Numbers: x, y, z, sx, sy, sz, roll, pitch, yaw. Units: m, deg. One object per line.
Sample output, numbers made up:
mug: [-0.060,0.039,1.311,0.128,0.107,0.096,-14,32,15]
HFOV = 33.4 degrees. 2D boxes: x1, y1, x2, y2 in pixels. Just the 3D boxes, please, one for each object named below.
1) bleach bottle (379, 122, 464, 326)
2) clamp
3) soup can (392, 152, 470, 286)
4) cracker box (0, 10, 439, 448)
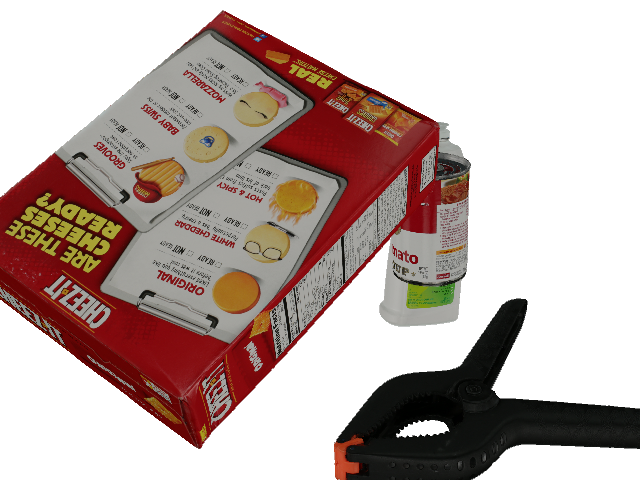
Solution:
bleach bottle: [0.131,-0.022,1.335,0.102,0.251,0.068,-3,16,-17]
clamp: [0.099,0.105,0.704,0.209,0.036,0.165,-13,32,-16]
soup can: [0.096,-0.019,0.933,0.068,0.102,0.068,-1,22,0]
cracker box: [-0.060,-0.016,0.598,0.164,0.213,0.072,31,-27,24]
